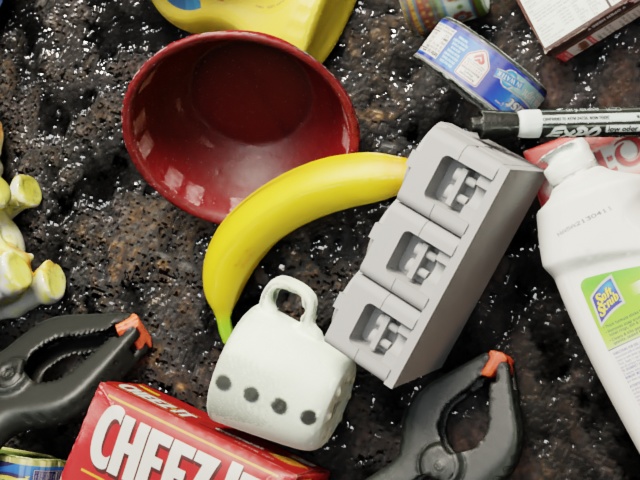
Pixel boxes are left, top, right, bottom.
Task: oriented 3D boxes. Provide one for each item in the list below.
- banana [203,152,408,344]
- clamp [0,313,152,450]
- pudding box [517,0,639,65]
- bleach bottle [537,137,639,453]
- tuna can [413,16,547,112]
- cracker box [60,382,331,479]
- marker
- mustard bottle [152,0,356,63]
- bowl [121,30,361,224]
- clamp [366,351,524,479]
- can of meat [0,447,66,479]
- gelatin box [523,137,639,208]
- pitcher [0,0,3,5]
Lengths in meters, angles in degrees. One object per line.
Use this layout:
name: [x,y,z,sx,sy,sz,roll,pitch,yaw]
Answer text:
banana: [-0.021,-0.009,0.727,0.069,0.037,0.198,44,118,-10]
clamp: [-0.227,0.104,0.784,0.210,0.036,0.165,-30,44,-8]
pudding box: [0.166,-0.187,0.700,0.090,0.039,0.113,-31,70,27]
bleach bottle: [0.207,0.052,0.622,0.103,0.068,0.251,-28,81,15]
tuna can: [0.104,-0.107,0.690,0.086,0.086,0.034,40,99,21]
cracker box: [-0.111,0.225,0.726,0.164,0.072,0.214,20,88,21]
marker: [0.151,-0.071,0.650,0.121,0.020,0.020,-2,80,-3]
mustard bottle: [-0.070,-0.195,0.784,0.192,0.058,0.096,24,86,22]
bowl: [-0.051,-0.085,0.733,0.162,0.162,0.055,-13,39,18]
clamp: [0.070,0.147,0.690,0.120,0.039,0.171,18,82,17]
can of meat: [-0.239,0.197,0.785,0.102,0.057,0.084,4,81,20]
gelatin box: [0.183,-0.037,0.681,0.089,0.030,0.073,-19,75,16]
pitcher: [-0.303,-0.212,0.836,0.149,0.145,0.243,33,91,-8]
